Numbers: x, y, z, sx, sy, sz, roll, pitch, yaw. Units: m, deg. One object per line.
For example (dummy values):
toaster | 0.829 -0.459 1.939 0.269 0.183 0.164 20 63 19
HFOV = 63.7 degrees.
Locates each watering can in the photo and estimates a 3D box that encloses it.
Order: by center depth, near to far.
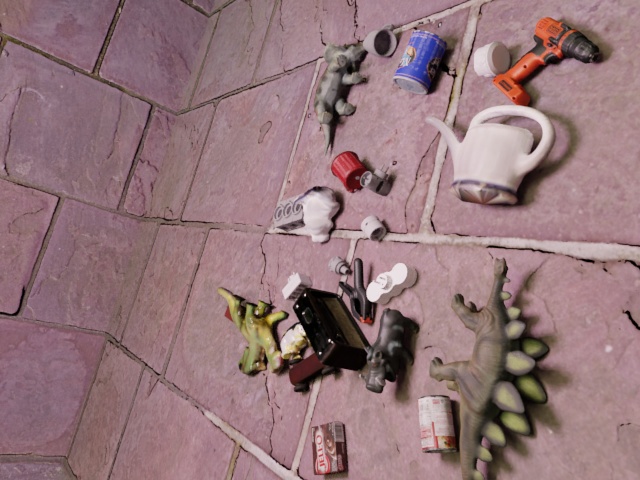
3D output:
watering can | 0.348 -0.190 1.147 0.349 0.103 0.225 14 84 53

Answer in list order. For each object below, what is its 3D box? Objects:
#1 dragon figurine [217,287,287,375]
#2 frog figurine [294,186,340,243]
dragon figurine | -0.230 0.305 1.633 0.412 0.122 0.243 12 91 49
frog figurine | 0.005 -0.079 1.562 0.136 0.124 0.160 -27 88 32
